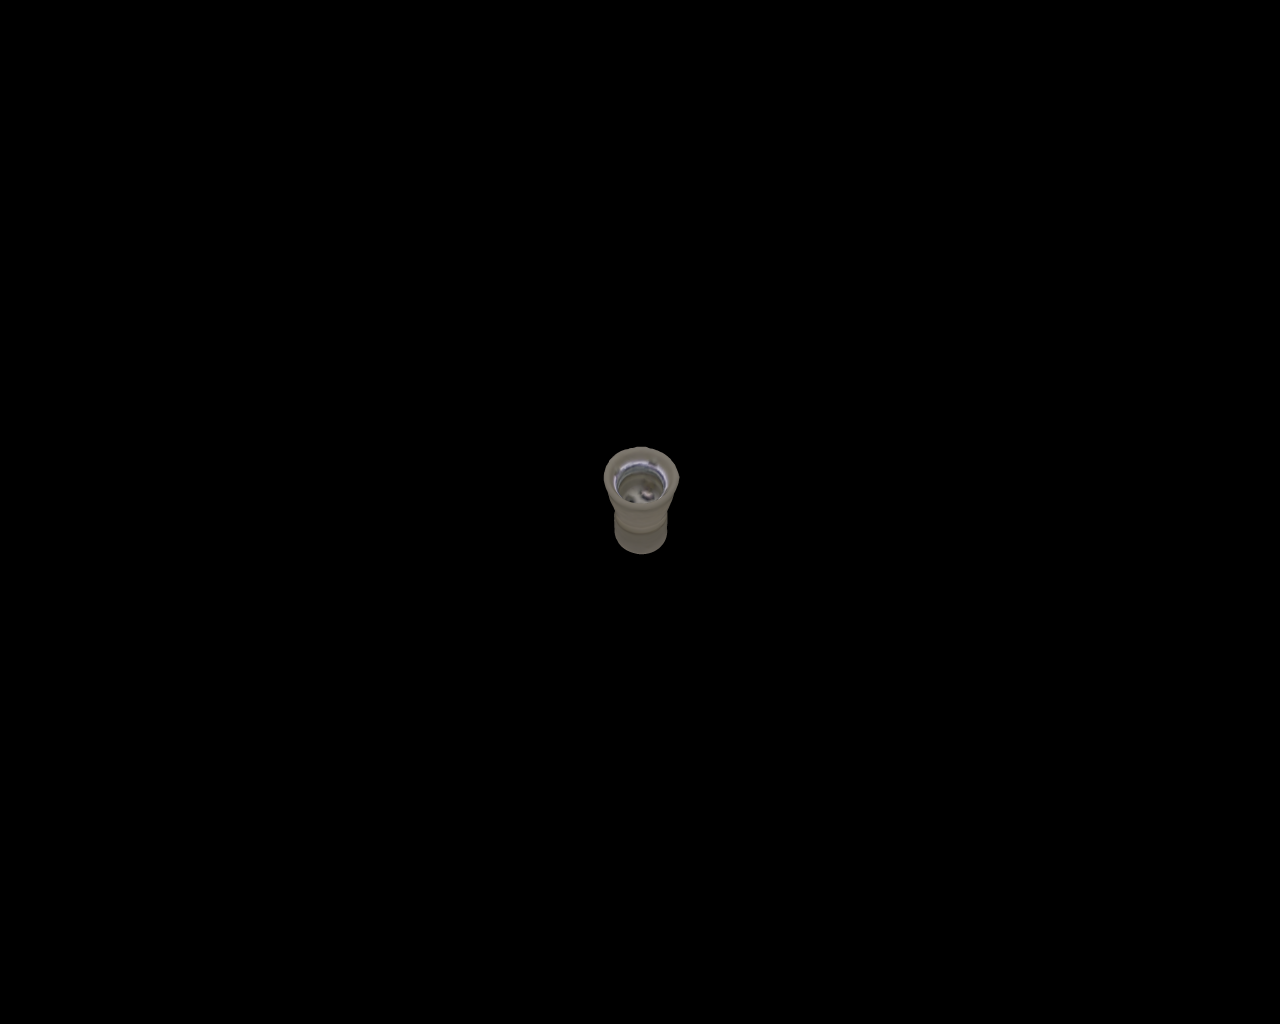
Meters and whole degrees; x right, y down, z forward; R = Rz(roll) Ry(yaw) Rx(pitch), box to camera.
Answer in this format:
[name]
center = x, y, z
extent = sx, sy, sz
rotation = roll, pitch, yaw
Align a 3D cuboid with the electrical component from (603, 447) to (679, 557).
[electrical component]
center = 0.001, -0.003, 0.650
extent = 0.044, 0.044, 0.065
rotation = 0, -36, 0
